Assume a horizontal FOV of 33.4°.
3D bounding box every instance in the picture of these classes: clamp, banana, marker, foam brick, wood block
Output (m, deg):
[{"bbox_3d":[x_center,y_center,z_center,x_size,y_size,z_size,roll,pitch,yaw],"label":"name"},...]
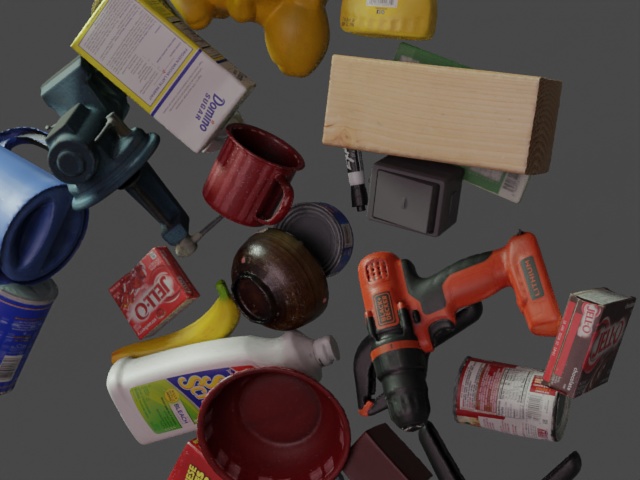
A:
[{"bbox_3d":[0.162,0.288,1.085,0.165,0.036,0.210,16,102,21],"label":"clamp"},{"bbox_3d":[-0.152,0.106,1.214,0.198,0.037,0.069,-35,115,29],"label":"banana"},{"bbox_3d":[0.035,-0.090,1.131,0.020,0.020,0.121,-8,90,26],"label":"marker"},{"bbox_3d":[0.094,0.110,1.107,0.120,0.039,0.171,21,99,28],"label":"clamp"},{"bbox_3d":[0.068,0.240,1.121,0.078,0.051,0.053,47,112,15],"label":"foam brick"},{"bbox_3d":[0.118,-0.122,1.034,0.206,0.090,0.091,11,100,25],"label":"wood block"}]

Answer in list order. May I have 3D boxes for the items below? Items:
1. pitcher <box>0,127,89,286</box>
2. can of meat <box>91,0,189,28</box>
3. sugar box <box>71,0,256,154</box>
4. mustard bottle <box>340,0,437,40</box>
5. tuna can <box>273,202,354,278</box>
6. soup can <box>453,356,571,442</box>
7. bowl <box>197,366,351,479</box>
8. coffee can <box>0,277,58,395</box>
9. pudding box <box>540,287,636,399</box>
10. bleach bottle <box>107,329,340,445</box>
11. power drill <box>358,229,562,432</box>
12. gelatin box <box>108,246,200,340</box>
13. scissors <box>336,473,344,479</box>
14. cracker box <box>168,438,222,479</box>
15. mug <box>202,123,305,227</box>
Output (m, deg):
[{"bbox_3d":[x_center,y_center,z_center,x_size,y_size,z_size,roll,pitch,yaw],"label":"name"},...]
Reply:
[{"bbox_3d":[-0.398,-0.066,1.288,0.243,0.149,0.145,32,119,25],"label":"pitcher"},{"bbox_3d":[-0.192,-0.234,1.194,0.057,0.083,0.102,-43,76,21],"label":"can of meat"},{"bbox_3d":[-0.163,-0.183,1.119,0.176,0.048,0.093,40,110,-3],"label":"sugar box"},{"bbox_3d":[0.078,-0.301,1.075,0.096,0.058,0.192,9,97,22],"label":"mustard bottle"},{"bbox_3d":[-0.008,0.001,1.150,0.086,0.033,0.086,2,94,25],"label":"tuna can"},{"bbox_3d":[0.189,0.156,1.048,0.102,0.068,0.068,8,97,24],"label":"soup can"},{"bbox_3d":[-0.045,0.191,1.119,0.162,0.055,0.162,3,113,6],"label":"bowl"},{"bbox_3d":[-0.394,0.103,1.303,0.103,0.102,0.140,34,107,20],"label":"coffee can"},{"bbox_3d":[0.250,0.093,0.989,0.039,0.113,0.090,23,103,26],"label":"pudding box"},{"bbox_3d":[-0.101,0.147,1.172,0.251,0.068,0.102,-19,110,17],"label":"bleach bottle"},{"bbox_3d":[0.136,0.079,1.032,0.188,0.057,0.184,-16,66,11],"label":"power drill"},{"bbox_3d":[-0.194,0.061,1.244,0.089,0.030,0.073,-40,78,23],"label":"gelatin box"},{"bbox_3d":[-0.002,0.268,1.175,0.096,0.016,0.202,-41,76,23],"label":"scissors"},{"bbox_3d":[-0.084,0.339,1.184,0.214,0.072,0.164,36,113,19],"label":"cracker box"},{"bbox_3d":[-0.068,-0.061,1.141,0.117,0.093,0.082,45,117,35],"label":"mug"}]
